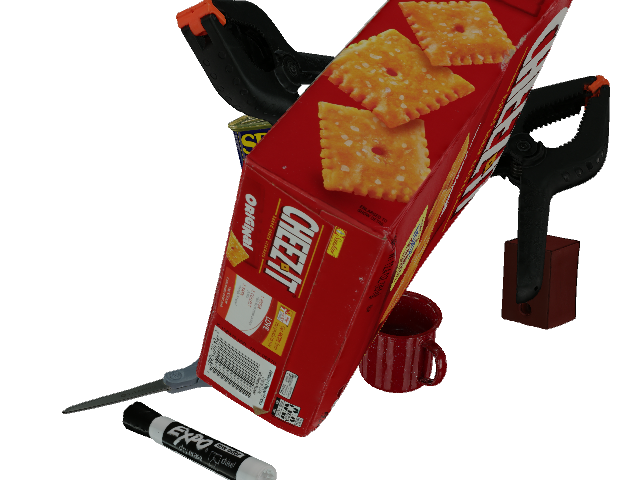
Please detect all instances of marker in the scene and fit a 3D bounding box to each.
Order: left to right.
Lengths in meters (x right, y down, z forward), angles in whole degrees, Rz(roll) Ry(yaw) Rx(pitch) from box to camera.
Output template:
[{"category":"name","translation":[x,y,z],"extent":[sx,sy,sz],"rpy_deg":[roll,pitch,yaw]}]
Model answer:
[{"category":"marker","translation":[-0.077,0.123,0.644],"extent":[0.121,0.020,0.020],"rpy_deg":[16,10,38]}]

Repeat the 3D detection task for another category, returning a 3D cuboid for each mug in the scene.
[{"category":"mug","translation":[0.093,0.118,1.167],"extent":[0.093,0.081,0.117],"rpy_deg":[-25,39,-37]}]

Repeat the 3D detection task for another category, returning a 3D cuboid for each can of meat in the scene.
[{"category":"can of meat","translation":[-0.027,-0.078,0.995],"extent":[0.102,0.084,0.057],"rpy_deg":[-4,18,25]}]

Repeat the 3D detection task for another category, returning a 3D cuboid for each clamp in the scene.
[{"category":"clamp","translation":[-0.028,-0.099,0.720],"extent":[0.039,0.120,0.171],"rpy_deg":[-27,-31,31]},{"category":"clamp","translation":[0.156,-0.051,0.801],"extent":[0.209,0.165,0.036],"rpy_deg":[-34,-32,-19]}]

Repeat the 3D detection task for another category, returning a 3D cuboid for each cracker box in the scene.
[{"category":"cracker box","translation":[0.034,-0.031,0.509],"extent":[0.072,0.213,0.164],"rpy_deg":[31,-38,10]}]

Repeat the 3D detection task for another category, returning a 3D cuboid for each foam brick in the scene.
[{"category":"foam brick","translation":[0.205,0.037,0.995],"extent":[0.053,0.078,0.051],"rpy_deg":[13,20,41]}]

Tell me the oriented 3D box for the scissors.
[{"category":"scissors","translation":[-0.118,0.109,0.921],"extent":[0.201,0.016,0.096],"rpy_deg":[-5,30,-8]}]
